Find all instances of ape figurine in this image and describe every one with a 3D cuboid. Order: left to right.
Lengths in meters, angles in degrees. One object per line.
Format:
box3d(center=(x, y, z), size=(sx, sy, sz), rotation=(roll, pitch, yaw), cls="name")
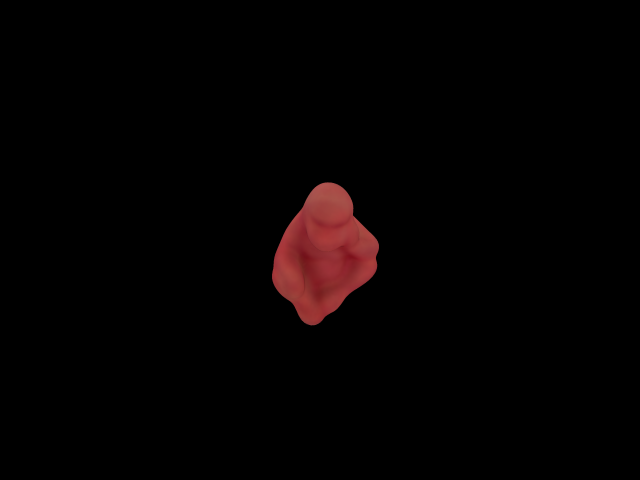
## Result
box3d(center=(0.004, 0.001, 0.400), size=(0.078, 0.092, 0.076), rotation=(-4, 43, -4), cls="ape figurine")
